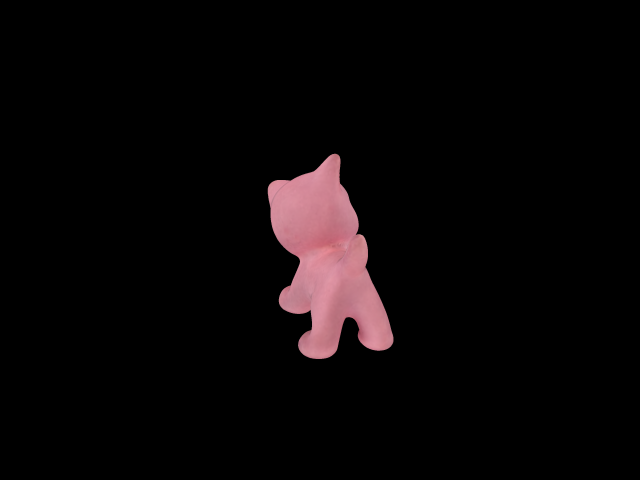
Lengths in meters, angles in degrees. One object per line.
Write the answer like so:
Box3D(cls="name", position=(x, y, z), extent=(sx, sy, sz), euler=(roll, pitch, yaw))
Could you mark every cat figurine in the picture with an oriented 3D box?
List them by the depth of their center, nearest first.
Box3D(cls="cat figurine", position=(0.004, 0.001, 0.400), extent=(0.067, 0.118, 0.127), euler=(-8, 23, -18))
